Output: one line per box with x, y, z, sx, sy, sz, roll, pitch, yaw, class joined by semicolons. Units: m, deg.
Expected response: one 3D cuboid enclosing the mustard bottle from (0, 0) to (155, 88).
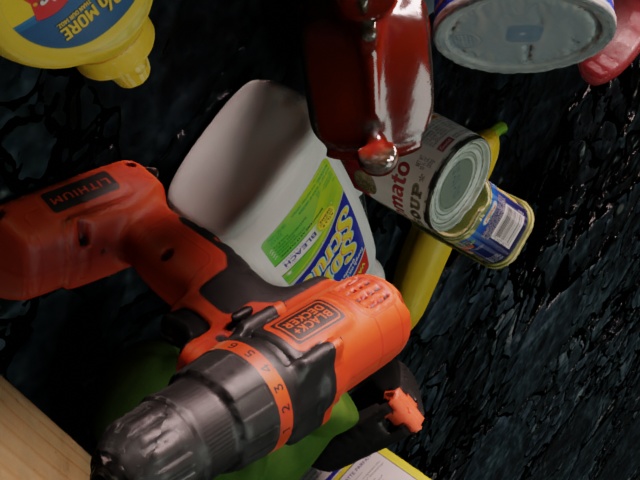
-0.115;-0.127;0.433;0.096;0.058;0.191;-54;149;-16;mustard bottle

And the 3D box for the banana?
0.102;-0.011;0.870;0.069;0.037;0.198;18;101;-58;banana

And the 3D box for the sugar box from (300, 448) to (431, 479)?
0.030;0.204;0.814;0.093;0.176;0.048;-43;143;-25;sugar box

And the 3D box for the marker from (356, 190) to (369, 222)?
0.028;-0.006;0.785;0.020;0.020;0.121;-44;146;-24;marker

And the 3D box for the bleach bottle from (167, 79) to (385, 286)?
-0.005;0.001;0.702;0.102;0.068;0.250;-53;151;-7;bleach bottle

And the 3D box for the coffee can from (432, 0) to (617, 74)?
0.117;-0.182;0.622;0.102;0.103;0.140;30;59;-59;coffee can

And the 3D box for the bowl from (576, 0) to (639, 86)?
0.233;-0.211;0.868;0.161;0.055;0.162;-36;142;-34;bowl

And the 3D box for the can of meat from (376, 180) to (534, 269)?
0.095;-0.028;0.783;0.083;0.102;0.057;25;95;-57;can of meat

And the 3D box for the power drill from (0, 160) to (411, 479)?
-0.076;0.036;0.505;0.184;0.188;0.057;-25;137;-46;power drill

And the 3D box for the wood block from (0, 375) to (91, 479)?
-0.168;0.125;0.488;0.091;0.090;0.206;-16;139;13;wood block

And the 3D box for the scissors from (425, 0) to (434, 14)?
0.084;-0.182;0.716;0.201;0.016;0.096;-33;140;-37;scissors

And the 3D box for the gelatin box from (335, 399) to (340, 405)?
-0.033;0.053;0.598;0.073;0.089;0.030;16;107;-36;gelatin box

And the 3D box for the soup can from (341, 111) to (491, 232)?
0.051;-0.056;0.692;0.068;0.102;0.068;-36;142;-34;soup can

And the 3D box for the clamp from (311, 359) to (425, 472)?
0.006;0.131;0.752;0.164;0.036;0.210;-43;-172;-18;clamp
